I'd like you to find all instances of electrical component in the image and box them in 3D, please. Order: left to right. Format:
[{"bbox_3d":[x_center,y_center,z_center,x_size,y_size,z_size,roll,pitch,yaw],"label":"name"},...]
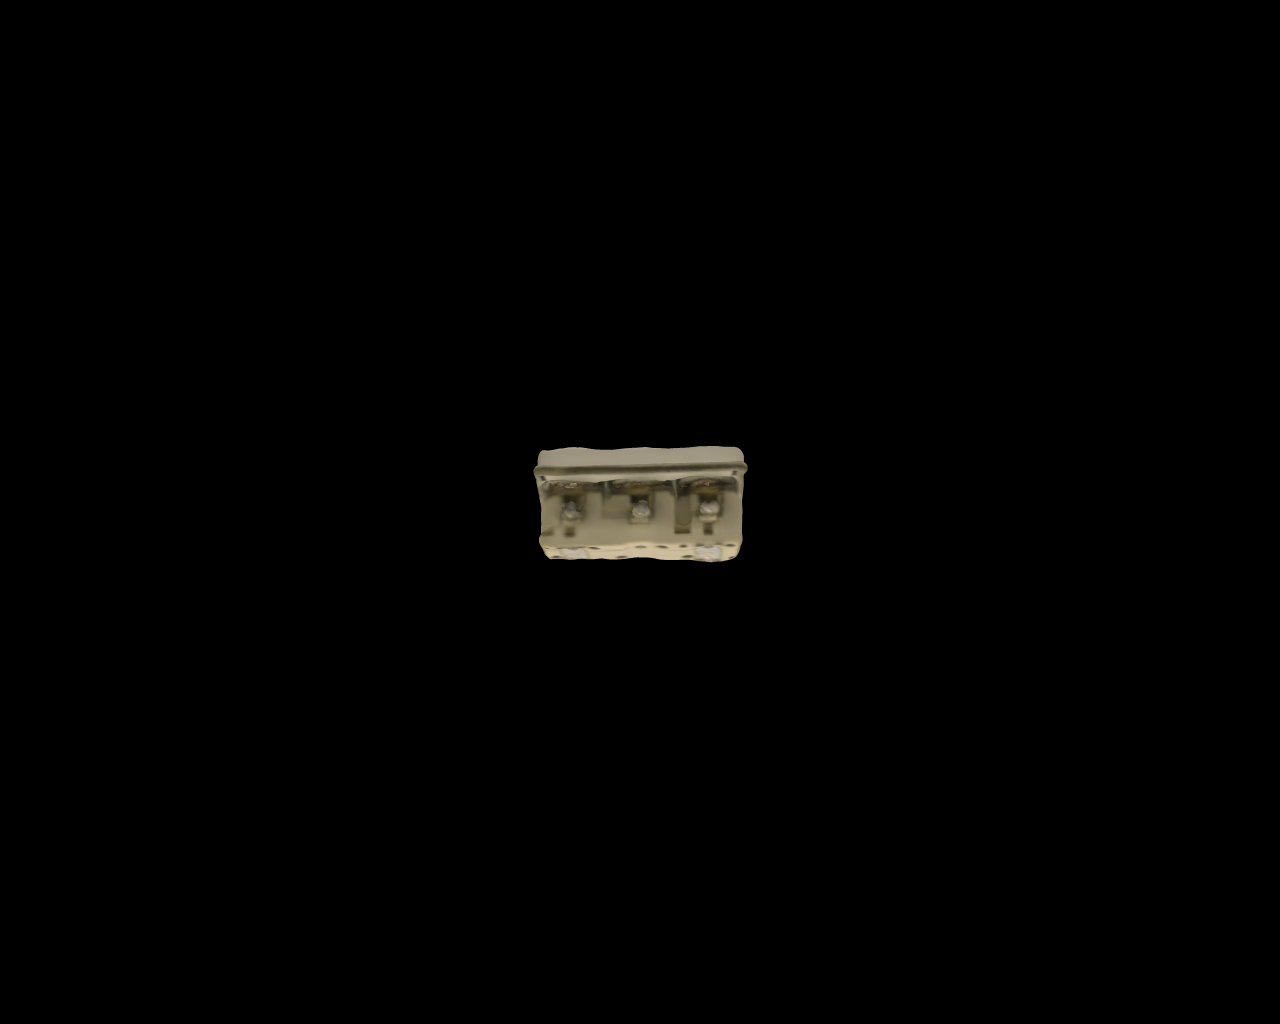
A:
[{"bbox_3d":[0.001,-0.003,0.650,0.121,0.063,0.078,0,-15,0],"label":"electrical component"}]
